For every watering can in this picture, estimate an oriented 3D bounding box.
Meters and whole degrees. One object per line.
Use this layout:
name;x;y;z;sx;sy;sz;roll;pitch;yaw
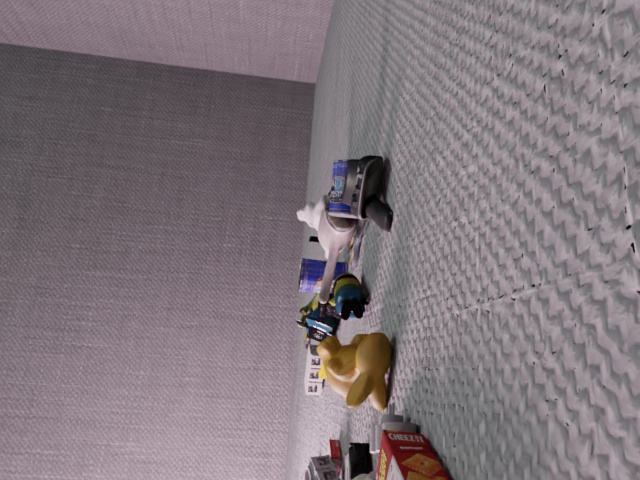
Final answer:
watering can;0.046;-0.010;1.480;0.219;0.104;0.356;108;171;-57

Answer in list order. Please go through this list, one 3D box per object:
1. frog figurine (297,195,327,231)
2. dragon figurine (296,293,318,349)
frog figurine;0.005;-0.086;1.706;0.125;0.159;0.134;-95;13;-54
dragon figurine;0.004;0.226;1.865;0.401;0.122;0.248;109;-178;-58
